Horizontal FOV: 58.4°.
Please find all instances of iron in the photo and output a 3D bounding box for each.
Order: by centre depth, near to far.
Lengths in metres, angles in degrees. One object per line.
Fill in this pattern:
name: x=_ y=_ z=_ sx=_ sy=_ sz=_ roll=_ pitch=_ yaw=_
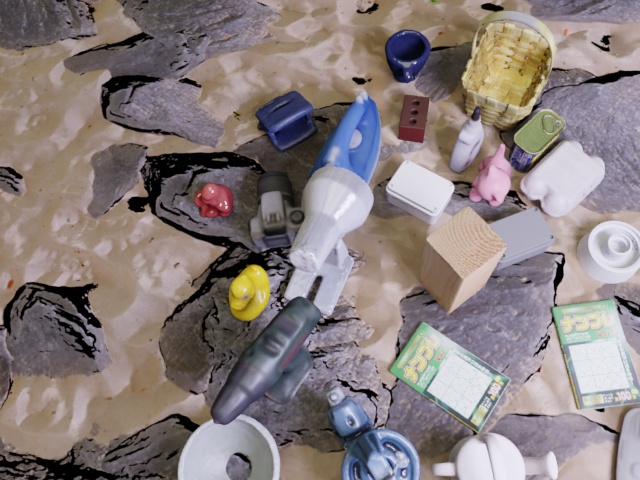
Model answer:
iron: x=0.058 y=-0.202 z=1.109 sx=0.118 sy=0.141 sz=0.258 roll=17 pitch=72 yaw=12

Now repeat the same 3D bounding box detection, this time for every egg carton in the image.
egg carton: x=0.456 y=-0.115 z=1.076 sx=0.150 sy=0.069 sz=0.107 roll=-43 pitch=71 yaw=-11

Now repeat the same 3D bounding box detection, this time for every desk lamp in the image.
desk lamp: x=0.009 y=0.004 z=0.995 sx=0.117 sy=0.214 sz=0.203 roll=19 pitch=72 yaw=13

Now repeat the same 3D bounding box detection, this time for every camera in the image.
camera: x=-0.068 y=-0.067 z=1.091 sx=0.143 sy=0.101 sz=0.137 roll=-9 pitch=68 yaw=2

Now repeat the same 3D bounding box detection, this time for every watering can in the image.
watering can: x=0.259 y=0.337 z=0.853 sx=0.173 sy=0.194 sz=0.101 roll=-24 pitch=68 yaw=-4

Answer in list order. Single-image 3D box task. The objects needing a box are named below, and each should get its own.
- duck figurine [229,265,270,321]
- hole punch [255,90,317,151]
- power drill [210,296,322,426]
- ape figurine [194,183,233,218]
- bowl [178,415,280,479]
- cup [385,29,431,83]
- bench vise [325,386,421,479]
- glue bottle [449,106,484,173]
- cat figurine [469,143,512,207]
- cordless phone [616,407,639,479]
duck figurine: x=-0.135 y=0.089 z=1.045 sx=0.077 sy=0.086 sz=0.104 roll=14 pitch=71 yaw=11
hole punch: x=-0.074 y=-0.254 z=1.169 sx=0.109 sy=0.091 sz=0.101 roll=-32 pitch=69 yaw=-7
power drill: x=-0.075 y=0.205 z=0.928 sx=0.075 sy=0.208 sz=0.230 roll=31 pitch=75 yaw=16
ape figurine: x=-0.207 y=-0.082 z=1.115 sx=0.077 sy=0.092 sz=0.076 roll=39 pitch=77 yaw=18
bowl: x=-0.142 y=0.375 z=0.941 sx=0.167 sy=0.075 sz=0.167 roll=-2 pitch=69 yaw=5
cup: x=0.180 y=-0.359 z=1.183 sx=0.091 sy=0.095 sz=0.118 roll=0 pitch=69 yaw=6
bench vise: x=0.063 y=0.323 z=0.863 sx=0.207 sy=0.220 sz=0.121 roll=37 pitch=77 yaw=17
glue bottle: x=0.280 y=-0.195 z=1.068 sx=0.037 sy=0.173 sz=0.078 roll=32 pitch=75 yaw=17
cat figurine: x=0.323 y=-0.118 z=1.064 sx=0.067 sy=0.118 sz=0.128 roll=17 pitch=71 yaw=12
cordless phone: x=0.516 y=0.318 z=0.840 sx=0.094 sy=0.185 sz=0.148 roll=12 pitch=71 yaw=11
